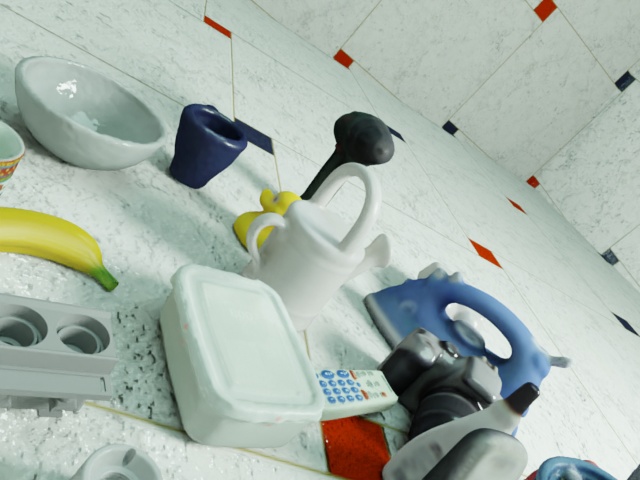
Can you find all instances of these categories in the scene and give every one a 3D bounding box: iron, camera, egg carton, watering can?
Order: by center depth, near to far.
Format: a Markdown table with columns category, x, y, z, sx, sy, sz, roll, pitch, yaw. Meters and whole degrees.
| category | x | y | z | sx | sy | sz | roll | pitch | yaw |
| --- | --- | --- | --- | --- | --- | --- | --- | --- | --- |
| camera | 0.133 | 0.173 | 0.617 | 0.143 | 0.100 | 0.137 | 41 | 23 | 7 |
| watering can | 0.005 | 0.001 | 0.635 | 0.100 | 0.194 | 0.173 | 49 | 25 | 25 |
| iron | 0.185 | 0.120 | 0.741 | 0.258 | 0.141 | 0.119 | 45 | 24 | 17 |
| egg carton | 0.195 | 0.098 | 0.888 | 0.107 | 0.069 | 0.150 | 35 | 23 | -7 |

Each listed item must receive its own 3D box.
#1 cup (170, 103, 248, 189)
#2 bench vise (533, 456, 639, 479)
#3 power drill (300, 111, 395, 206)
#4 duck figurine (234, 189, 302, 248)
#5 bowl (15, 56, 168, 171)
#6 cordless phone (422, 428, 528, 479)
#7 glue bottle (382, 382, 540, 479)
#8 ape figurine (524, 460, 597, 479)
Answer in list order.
| category | x | y | z | sx | sy | sz | roll | pitch | yaw |
| --- | --- | --- | --- | --- | --- | --- | --- | --- | --- |
| cup | -0.159 | -0.124 | 0.761 | 0.092 | 0.095 | 0.117 | 23 | 27 | -31 |
| bench vise | 0.300 | 0.255 | 0.551 | 0.208 | 0.219 | 0.121 | 24 | 26 | -30 |
| power drill | 0.027 | -0.094 | 0.828 | 0.076 | 0.208 | 0.229 | 30 | 24 | -17 |
| duck figurine | -0.050 | -0.020 | 0.733 | 0.104 | 0.086 | 0.078 | 43 | 23 | 13 |
| bowl | -0.263 | -0.129 | 0.644 | 0.168 | 0.074 | 0.167 | 31 | 24 | -15 |
| cordless phone | 0.094 | 0.205 | 0.390 | 0.148 | 0.185 | 0.094 | 21 | 28 | -34 |
| glue bottle | 0.127 | 0.183 | 0.496 | 0.037 | 0.173 | 0.078 | 19 | 29 | -37 |
| ape figurine | 0.270 | 0.276 | 0.632 | 0.077 | 0.092 | 0.076 | 41 | 23 | 8 |
